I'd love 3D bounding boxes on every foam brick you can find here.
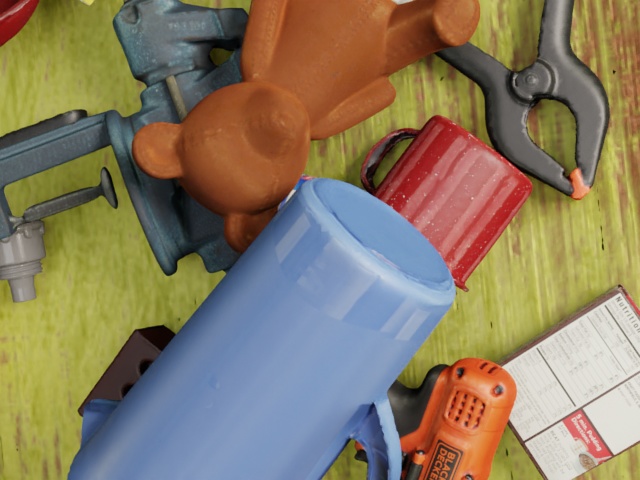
[{"bbox_3d":[-0.125,0.107,0.765,0.053,0.051,0.078,38,100,12],"label":"foam brick"}]

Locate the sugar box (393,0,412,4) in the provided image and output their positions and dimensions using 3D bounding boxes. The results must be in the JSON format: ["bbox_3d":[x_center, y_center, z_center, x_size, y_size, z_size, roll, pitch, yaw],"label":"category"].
[{"bbox_3d":[0.004,-0.238,0.728,0.176,0.048,0.093,32,99,9],"label":"sugar box"}]

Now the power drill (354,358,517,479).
[{"bbox_3d":[0.021,0.136,0.711,0.188,0.057,0.184,24,106,19],"label":"power drill"}]

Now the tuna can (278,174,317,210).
[{"bbox_3d":[-0.005,0.001,0.710,0.034,0.086,0.086,13,94,20],"label":"tuna can"}]

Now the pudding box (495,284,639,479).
[{"bbox_3d":[0.173,0.095,0.690,0.113,0.039,0.090,-34,81,12],"label":"pudding box"}]

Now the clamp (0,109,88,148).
[{"bbox_3d":[-0.280,-0.056,0.813,0.165,0.036,0.210,29,94,14],"label":"clamp"}]

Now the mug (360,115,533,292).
[{"bbox_3d":[0.075,-0.032,0.695,0.081,0.093,0.117,-53,51,5],"label":"mug"}]

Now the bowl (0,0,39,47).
[{"bbox_3d":[-0.267,-0.180,0.775,0.162,0.055,0.162,-1,54,2],"label":"bowl"}]

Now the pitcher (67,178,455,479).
[{"bbox_3d":[-0.025,0.093,0.625,0.149,0.145,0.243,29,111,-25],"label":"pitcher"}]

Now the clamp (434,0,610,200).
[{"bbox_3d":[0.145,-0.112,0.694,0.120,0.039,0.171,-34,85,19],"label":"clamp"}]
